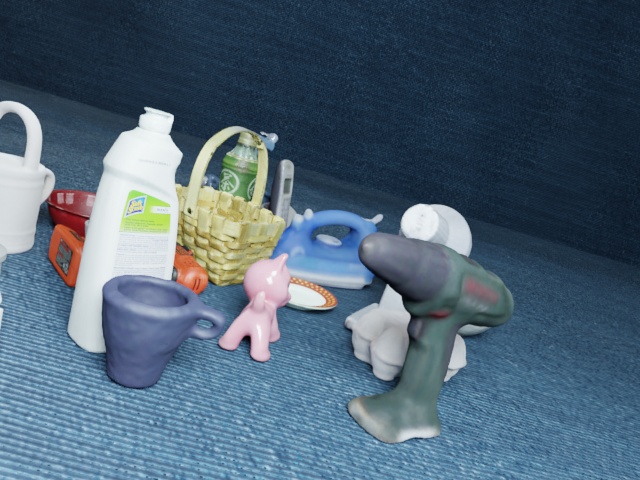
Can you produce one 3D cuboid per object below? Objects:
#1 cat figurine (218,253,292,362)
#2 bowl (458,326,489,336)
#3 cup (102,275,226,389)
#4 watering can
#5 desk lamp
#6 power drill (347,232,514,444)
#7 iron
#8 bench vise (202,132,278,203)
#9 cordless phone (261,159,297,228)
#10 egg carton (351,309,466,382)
[{"bbox_3d":[-0.071,0.071,0.714,0.067,0.118,0.128,17,12,0],"label":"cat figurine"},{"bbox_3d":[0.233,0.121,1.003,0.167,0.075,0.167,16,12,-3],"label":"bowl"},{"bbox_3d":[-0.156,0.095,0.551,0.118,0.095,0.091,16,12,-6],"label":"cup"},{"bbox_3d":[-0.423,-0.086,0.759,0.101,0.194,0.173,16,12,-4],"label":"watering can"},{"bbox_3d":[0.150,0.045,0.899,0.117,0.213,0.204,22,13,22],"label":"desk lamp"},{"bbox_3d":[0.105,0.101,0.602,0.230,0.208,0.075,7,16,-39],"label":"power drill"},{"bbox_3d":[0.010,0.004,1.065,0.259,0.141,0.118,8,15,-36],"label":"iron"},{"bbox_3d":[-0.170,-0.138,1.267,0.121,0.220,0.208,24,14,30],"label":"bench vise"},{"bbox_3d":[-0.070,-0.076,1.209,0.094,0.185,0.148,20,13,16],"label":"cordless phone"},{"bbox_3d":[0.120,0.142,0.769,0.151,0.069,0.107,9,15,-33],"label":"egg carton"}]
